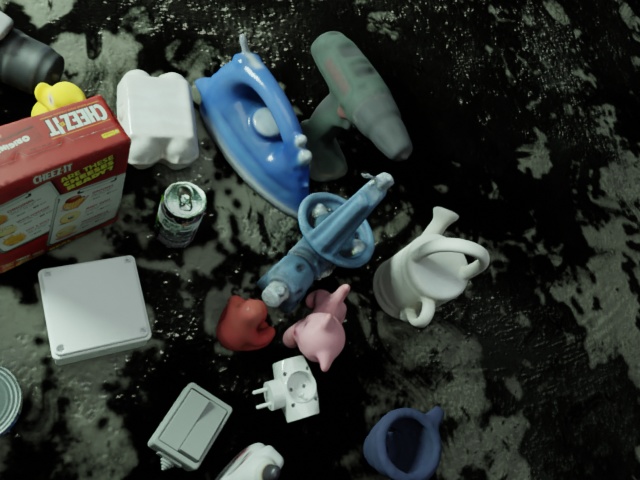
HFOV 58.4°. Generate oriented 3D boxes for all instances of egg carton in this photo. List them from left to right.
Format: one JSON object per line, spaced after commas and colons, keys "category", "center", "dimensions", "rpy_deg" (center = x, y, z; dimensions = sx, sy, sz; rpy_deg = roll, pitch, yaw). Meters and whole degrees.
{"category": "egg carton", "center": [-0.230, -0.170, 0.808], "dimensions": [0.107, 0.069, 0.150], "rpy_deg": [-3, 70, -24]}

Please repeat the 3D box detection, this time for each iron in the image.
{"category": "iron", "center": [-0.070, -0.163, 0.831], "dimensions": [0.119, 0.141, 0.258], "rpy_deg": [-30, 82, -30]}

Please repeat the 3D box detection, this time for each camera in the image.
{"category": "camera", "center": [-0.416, -0.234, 0.738], "dimensions": [0.137, 0.100, 0.143], "rpy_deg": [23, 61, -12]}

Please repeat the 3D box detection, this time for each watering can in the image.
{"category": "watering can", "center": [0.159, 0.035, 0.814], "dimensions": [0.101, 0.193, 0.173], "rpy_deg": [0, 68, -23]}

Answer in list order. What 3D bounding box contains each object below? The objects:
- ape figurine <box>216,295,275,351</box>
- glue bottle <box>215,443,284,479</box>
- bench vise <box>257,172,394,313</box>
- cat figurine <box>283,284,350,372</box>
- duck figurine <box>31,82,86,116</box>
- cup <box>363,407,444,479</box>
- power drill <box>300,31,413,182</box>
{"category": "ape figurine", "center": [-0.093, 0.103, 0.736], "dimensions": [0.076, 0.092, 0.078], "rpy_deg": [-23, 78, -29]}
{"category": "glue bottle", "center": [-0.072, 0.258, 0.631], "dimensions": [0.037, 0.173, 0.078], "rpy_deg": [44, 59, 0]}
{"category": "bench vise", "center": [0.017, 0.008, 0.749], "dimensions": [0.122, 0.219, 0.207], "rpy_deg": [28, 60, -9]}
{"category": "cat figurine", "center": [0.006, 0.113, 0.759], "dimensions": [0.067, 0.117, 0.128], "rpy_deg": [34, 59, -6]}
{"category": "duck figurine", "center": [-0.327, -0.170, 0.756], "dimensions": [0.105, 0.086, 0.077], "rpy_deg": [24, 61, -12]}
{"category": "cup", "center": [0.105, 0.263, 0.750], "dimensions": [0.118, 0.094, 0.091], "rpy_deg": [-36, 85, -31]}
{"category": "power drill", "center": [0.037, -0.175, 0.843], "dimensions": [0.076, 0.208, 0.229], "rpy_deg": [-17, 76, -28]}
